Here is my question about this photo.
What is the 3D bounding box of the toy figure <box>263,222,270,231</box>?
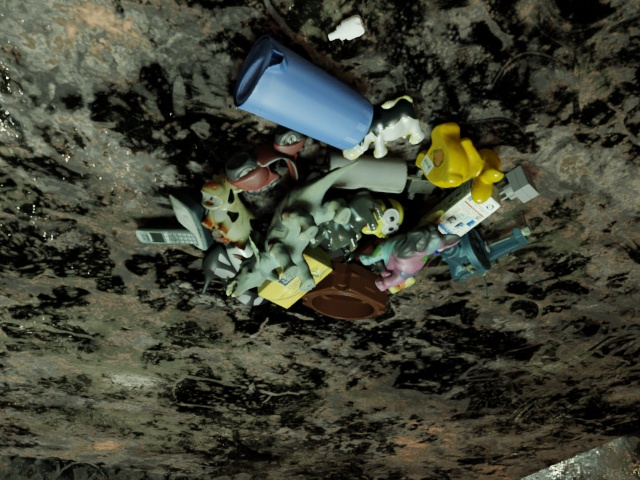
[{"bbox_3d":[-0.096,0.004,1.318,0.064,0.058,0.154,18,147,28],"label":"toy figure"}]

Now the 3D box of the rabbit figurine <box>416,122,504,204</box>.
[{"bbox_3d":[0.314,-0.159,1.116,0.173,0.162,0.121,0,130,-31],"label":"rabbit figurine"}]

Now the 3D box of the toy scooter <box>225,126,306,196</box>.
[{"bbox_3d":[-0.099,-0.148,1.124,0.184,0.075,0.135,-32,136,2],"label":"toy scooter"}]

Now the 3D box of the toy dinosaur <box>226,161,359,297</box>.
[{"bbox_3d":[-0.056,-0.033,1.141,0.131,0.192,0.404,9,120,-48],"label":"toy dinosaur"}]

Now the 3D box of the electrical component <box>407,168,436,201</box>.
[{"bbox_3d":[0.233,-0.127,1.222,0.063,0.021,0.094,3,138,-7],"label":"electrical component"}]

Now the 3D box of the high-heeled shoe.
[{"bbox_3d":[-0.209,0.092,1.428,0.248,0.086,0.145,13,108,-43],"label":"high-heeled shoe"}]

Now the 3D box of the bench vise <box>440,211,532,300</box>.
[{"bbox_3d":[0.420,0.030,1.346,0.241,0.129,0.223,-28,136,31],"label":"bench vise"}]

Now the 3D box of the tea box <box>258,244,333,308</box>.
[{"bbox_3d":[-0.064,0.080,1.300,0.098,0.068,0.169,29,122,-33],"label":"tea box"}]

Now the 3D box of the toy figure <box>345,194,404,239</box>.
[{"bbox_3d":[0.104,-0.061,1.247,0.180,0.089,0.082,3,147,6],"label":"toy figure"}]

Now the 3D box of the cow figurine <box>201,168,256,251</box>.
[{"bbox_3d":[-0.201,-0.071,1.193,0.086,0.127,0.194,19,163,25],"label":"cow figurine"}]

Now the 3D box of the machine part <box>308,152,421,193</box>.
[{"bbox_3d":[0.096,-0.145,1.151,0.243,0.079,0.079,3,138,-8],"label":"machine part"}]

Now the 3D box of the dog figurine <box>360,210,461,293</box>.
[{"bbox_3d":[0.217,0.026,1.232,0.219,0.108,0.191,-35,157,22],"label":"dog figurine"}]

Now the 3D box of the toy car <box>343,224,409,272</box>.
[{"bbox_3d":[0.143,0.015,1.354,0.089,0.053,0.202,27,131,-22],"label":"toy car"}]

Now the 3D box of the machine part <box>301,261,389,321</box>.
[{"bbox_3d":[0.065,0.142,1.431,0.201,0.087,0.201,28,149,-32],"label":"machine part"}]

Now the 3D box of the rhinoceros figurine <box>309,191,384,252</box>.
[{"bbox_3d":[0.050,-0.034,1.176,0.112,0.073,0.190,46,125,-11],"label":"rhinoceros figurine"}]

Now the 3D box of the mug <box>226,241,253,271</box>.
[{"bbox_3d":[-0.177,0.036,1.338,0.110,0.081,0.107,-22,129,19],"label":"mug"}]

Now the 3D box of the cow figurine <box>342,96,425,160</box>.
[{"bbox_3d":[0.115,-0.221,1.071,0.167,0.068,0.098,-19,131,12],"label":"cow figurine"}]

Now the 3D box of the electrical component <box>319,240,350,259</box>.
[{"bbox_3d":[-0.003,-0.004,1.320,0.115,0.058,0.134,-22,136,17],"label":"electrical component"}]

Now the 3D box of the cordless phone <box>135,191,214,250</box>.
[{"bbox_3d":[-0.343,-0.044,1.233,0.184,0.089,0.146,-2,139,4],"label":"cordless phone"}]
